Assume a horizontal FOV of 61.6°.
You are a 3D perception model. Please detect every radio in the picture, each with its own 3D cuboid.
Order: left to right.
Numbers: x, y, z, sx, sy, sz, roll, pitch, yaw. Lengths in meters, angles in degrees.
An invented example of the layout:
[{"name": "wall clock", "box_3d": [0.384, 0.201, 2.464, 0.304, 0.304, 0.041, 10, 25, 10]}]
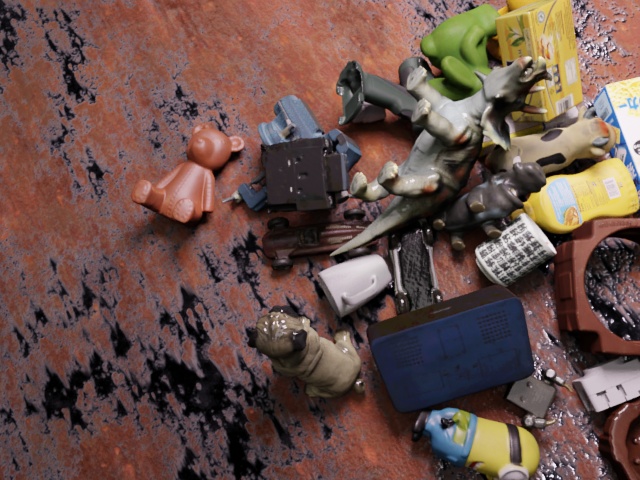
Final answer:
[{"name": "radio", "box_3d": [0.197, 0.166, 0.815, 0.230, 0.073, 0.131, -18, 99, 4]}]

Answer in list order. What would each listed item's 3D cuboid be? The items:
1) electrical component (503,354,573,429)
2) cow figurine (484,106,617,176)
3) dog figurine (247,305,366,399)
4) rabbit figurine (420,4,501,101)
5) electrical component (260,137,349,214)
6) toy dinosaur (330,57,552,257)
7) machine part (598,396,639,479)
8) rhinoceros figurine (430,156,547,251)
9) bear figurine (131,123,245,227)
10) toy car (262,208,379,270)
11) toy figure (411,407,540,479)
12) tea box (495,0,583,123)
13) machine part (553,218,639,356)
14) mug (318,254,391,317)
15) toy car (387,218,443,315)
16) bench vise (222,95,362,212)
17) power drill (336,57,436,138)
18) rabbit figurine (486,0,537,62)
[{"name": "electrical component", "box_3d": [0.327, 0.233, 0.813, 0.078, 0.045, 0.102, 34, 81, 14]}, {"name": "cow figurine", "box_3d": [0.378, -0.149, 0.872, 0.195, 0.127, 0.085, -14, 78, 6]}, {"name": "dog figurine", "box_3d": [-0.011, 0.176, 0.802, 0.172, 0.190, 0.121, 17, 77, 11]}, {"name": "rabbit figurine", "box_3d": [0.254, -0.287, 0.894, 0.159, 0.121, 0.170, -18, 70, -24]}, {"name": "electrical component", "box_3d": [-0.022, -0.101, 0.844, 0.134, 0.058, 0.114, -5, 96, 15]}, {"name": "toy dinosaur", "box_3d": [0.181, -0.118, 0.837, 0.192, 0.131, 0.404, 21, 117, -22]}, {"name": "machine part", "box_3d": [0.496, 0.299, 0.765, 0.179, 0.056, 0.179, -2, 74, 6]}, {"name": "rhinoceros figurine", "box_3d": [0.265, -0.058, 0.850, 0.073, 0.190, 0.112, 45, 45, -13]}, {"name": "bear figurine", "box_3d": [-0.224, -0.123, 0.953, 0.120, 0.132, 0.196, 26, 85, 8]}, {"name": "toy car", "box_3d": [-0.002, -0.003, 0.925, 0.202, 0.053, 0.089, -7, 70, 7]}, {"name": "toy figure", "box_3d": [0.229, 0.296, 0.791, 0.180, 0.082, 0.089, 21, 80, 16]}, {"name": "tea box", "box_3d": [0.344, -0.279, 0.840, 0.098, 0.068, 0.169, -28, 113, -23]}, {"name": "machine part", "box_3d": [0.464, 0.072, 0.806, 0.202, 0.087, 0.201, 0, 80, 3]}, {"name": "mug", "box_3d": [0.062, 0.067, 0.869, 0.107, 0.110, 0.080, -29, 100, -10]}, {"name": "toy car", "box_3d": [0.155, 0.049, 0.886, 0.074, 0.056, 0.201, -6, 75, 0]}, {"name": "bench vise", "box_3d": [-0.052, -0.122, 0.937, 0.240, 0.129, 0.223, -36, 81, 18]}, {"name": "power drill", "box_3d": [0.135, -0.219, 0.915, 0.207, 0.086, 0.232, 3, 68, -20]}, {"name": "rabbit figurine", "box_3d": [0.340, -0.383, 0.922, 0.122, 0.173, 0.162, -12, 69, 1]}]
